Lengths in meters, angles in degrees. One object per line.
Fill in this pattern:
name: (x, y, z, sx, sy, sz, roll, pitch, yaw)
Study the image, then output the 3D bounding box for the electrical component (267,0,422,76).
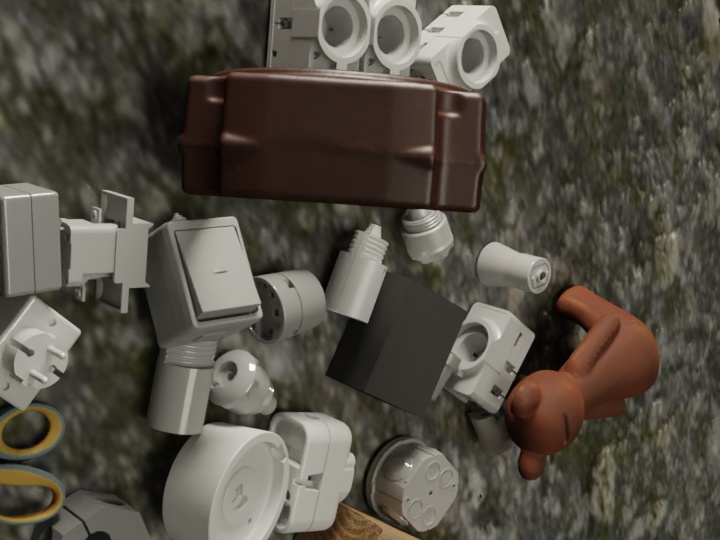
electrical component: (-0.006, -0.234, 0.832, 0.105, 0.060, 0.186, -3, 101, -42)

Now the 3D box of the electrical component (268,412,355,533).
electrical component: (-0.045, 0.170, 0.910, 0.059, 0.054, 0.095, 9, 95, -43)

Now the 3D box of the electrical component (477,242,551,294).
electrical component: (0.151, 0.000, 1.035, 0.044, 0.065, 0.044, -13, 109, -40)

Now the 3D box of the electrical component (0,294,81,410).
electrical component: (-0.218, 0.055, 0.708, 0.047, 0.077, 0.065, 47, 70, -39)

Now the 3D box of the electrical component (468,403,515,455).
electrical component: (0.133, 0.156, 1.078, 0.040, 0.040, 0.046, -41, 120, -27)

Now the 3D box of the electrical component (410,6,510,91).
electrical component: (0.083, -0.186, 0.932, 0.089, 0.056, 0.050, -44, 126, -25)

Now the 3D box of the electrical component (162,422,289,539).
electrical component: (-0.110, 0.171, 0.842, 0.108, 0.060, 0.108, -36, 132, -53)

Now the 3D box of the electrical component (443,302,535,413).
electrical component: (0.119, 0.083, 1.038, 0.056, 0.050, 0.089, 38, 75, -41)

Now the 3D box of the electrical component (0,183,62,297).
electrical component: (-0.238, -0.018, 0.691, 0.077, 0.047, 0.065, -10, 108, -40)

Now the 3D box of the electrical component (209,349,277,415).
electrical component: (-0.090, 0.096, 0.859, 0.048, 0.048, 0.062, -59, 139, -14)

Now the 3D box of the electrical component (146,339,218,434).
electrical component: (-0.134, 0.079, 0.814, 0.043, 0.043, 0.081, 7, 96, -43)

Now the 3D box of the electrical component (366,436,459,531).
electrical component: (0.049, 0.200, 1.005, 0.080, 0.051, 0.080, -12, 109, -39)

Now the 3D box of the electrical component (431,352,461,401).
electrical component: (0.066, 0.093, 1.002, 0.040, 0.040, 0.046, 36, 82, -41)

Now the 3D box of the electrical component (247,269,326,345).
electrical component: (-0.061, 0.028, 0.860, 0.047, 0.055, 0.055, -16, 111, -42)

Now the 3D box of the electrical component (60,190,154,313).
electrical component: (-0.182, -0.013, 0.747, 0.064, 0.042, 0.081, -2, 102, -40)

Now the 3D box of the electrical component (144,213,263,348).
electrical component: (-0.117, 0.001, 0.780, 0.062, 0.061, 0.096, -8, 77, -41)

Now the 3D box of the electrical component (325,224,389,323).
electrical component: (0.000, 0.000, 0.914, 0.043, 0.043, 0.081, 24, 85, -43)

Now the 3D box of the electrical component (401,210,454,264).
electrical component: (0.056, -0.041, 0.955, 0.043, 0.043, 0.062, -38, 123, -29)
